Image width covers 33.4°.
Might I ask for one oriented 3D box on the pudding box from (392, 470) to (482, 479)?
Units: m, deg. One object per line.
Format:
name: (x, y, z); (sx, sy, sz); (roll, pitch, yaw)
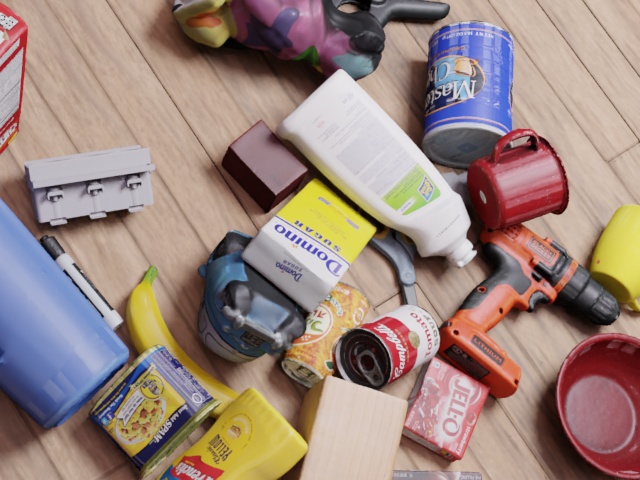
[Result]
pudding box: (0.112, 0.283, 1.088); (0.113, 0.039, 0.090); (4, 69, -15)

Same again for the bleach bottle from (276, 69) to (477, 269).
bleach bottle: (0.072, -0.063, 1.167); (0.102, 0.068, 0.251); (-43, 96, -1)

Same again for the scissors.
scissors: (0.078, 0.032, 1.186); (0.096, 0.016, 0.201); (12, 67, -10)

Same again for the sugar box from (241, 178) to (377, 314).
sugar box: (-0.007, 0.001, 1.103); (0.093, 0.048, 0.176); (39, 24, 0)

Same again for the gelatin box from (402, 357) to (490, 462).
gelatin box: (0.132, 0.180, 1.137); (0.073, 0.030, 0.089); (30, 65, -4)

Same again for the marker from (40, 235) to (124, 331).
marker: (-0.244, 0.043, 1.086); (0.020, 0.020, 0.121); (-38, 84, -25)

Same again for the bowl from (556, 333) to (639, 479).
bowl: (0.322, 0.186, 1.176); (0.162, 0.055, 0.162); (5, 69, -14)

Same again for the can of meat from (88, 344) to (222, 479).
can of meat: (-0.161, 0.163, 1.027); (0.084, 0.057, 0.102); (45, 99, 6)

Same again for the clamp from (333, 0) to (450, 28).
clamp: (0.074, -0.286, 1.291); (0.171, 0.039, 0.120); (-40, 79, -21)

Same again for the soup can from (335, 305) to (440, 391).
soup can: (0.072, 0.111, 1.104); (0.102, 0.069, 0.068); (-19, 74, -52)

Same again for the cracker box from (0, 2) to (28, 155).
cracker box: (-0.367, -0.178, 1.025); (0.164, 0.214, 0.072); (35, 63, -2)

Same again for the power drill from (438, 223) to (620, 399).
power drill: (0.226, 0.082, 1.188); (0.184, 0.057, 0.187); (37, 62, 4)

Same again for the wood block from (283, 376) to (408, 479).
wood block: (0.012, 0.250, 1.043); (0.090, 0.091, 0.206); (19, 66, -9)

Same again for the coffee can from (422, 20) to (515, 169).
coffee can: (0.173, -0.167, 1.239); (0.102, 0.103, 0.140); (11, 67, -12)

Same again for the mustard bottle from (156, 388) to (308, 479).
mustard bottle: (-0.107, 0.233, 1.011); (0.191, 0.096, 0.058); (-44, 129, -7)

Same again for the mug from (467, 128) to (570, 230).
mug: (0.214, -0.069, 1.166); (0.081, 0.117, 0.093); (-19, 42, -13)

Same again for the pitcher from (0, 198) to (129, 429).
pitcher: (-0.303, 0.063, 1.000); (0.149, 0.145, 0.243); (-43, 89, -11)

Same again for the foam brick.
foam brick: (-0.061, -0.080, 1.167); (0.053, 0.051, 0.078); (-40, 85, -24)

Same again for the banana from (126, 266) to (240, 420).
banana: (-0.140, 0.118, 1.078); (0.069, 0.037, 0.198); (-33, 82, -23)
